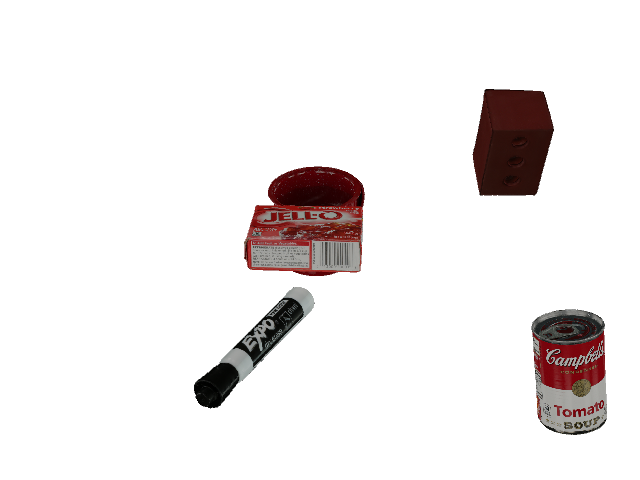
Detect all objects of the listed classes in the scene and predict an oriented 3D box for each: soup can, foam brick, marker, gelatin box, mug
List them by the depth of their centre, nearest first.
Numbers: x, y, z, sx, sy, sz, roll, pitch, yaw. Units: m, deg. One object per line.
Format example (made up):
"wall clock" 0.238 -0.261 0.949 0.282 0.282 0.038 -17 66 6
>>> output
"marker" -0.039 0.063 0.635 0.020 0.020 0.121 0 25 29
"gelatin box" -0.012 -0.003 0.835 0.089 0.030 0.073 1 22 3
"foam brick" 0.164 -0.084 0.915 0.053 0.051 0.078 0 -43 -2
"soup can" 0.241 0.127 1.030 0.068 0.102 0.068 -7 21 2
"mug" 0.003 -0.023 1.088 0.093 0.081 0.117 22 40 34
